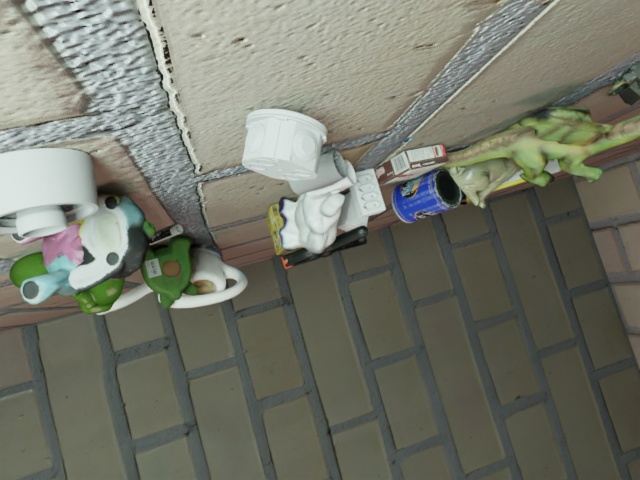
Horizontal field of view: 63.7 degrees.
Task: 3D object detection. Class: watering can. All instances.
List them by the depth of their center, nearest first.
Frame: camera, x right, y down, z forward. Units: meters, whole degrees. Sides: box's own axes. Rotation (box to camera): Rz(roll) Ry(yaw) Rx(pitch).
[{"bbox_3d":[-0.354,0.099,1.256,0.348,0.102,0.228,-5,25,-12],"label":"watering can"}]

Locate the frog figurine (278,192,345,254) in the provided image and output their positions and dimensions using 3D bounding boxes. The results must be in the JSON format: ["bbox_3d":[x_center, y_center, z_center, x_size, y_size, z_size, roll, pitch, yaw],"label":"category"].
[{"bbox_3d":[0.003,-0.048,0.944,0.121,0.141,0.157,38,-42,-25],"label":"frog figurine"}]

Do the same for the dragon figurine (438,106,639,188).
[{"bbox_3d":[0.368,-0.175,0.863,0.410,0.123,0.240,-3,-12,13],"label":"dragon figurine"}]
